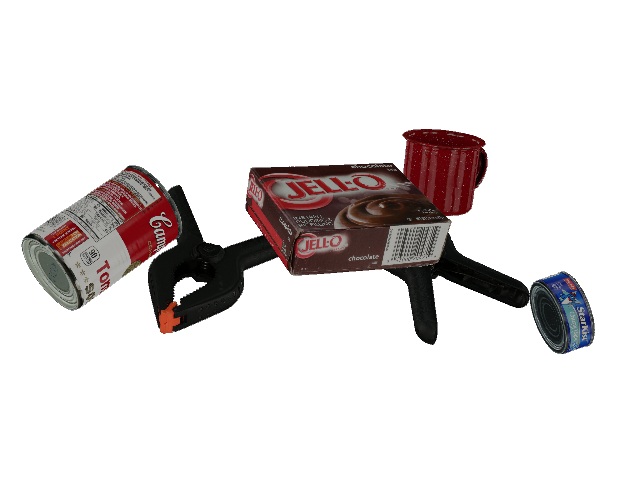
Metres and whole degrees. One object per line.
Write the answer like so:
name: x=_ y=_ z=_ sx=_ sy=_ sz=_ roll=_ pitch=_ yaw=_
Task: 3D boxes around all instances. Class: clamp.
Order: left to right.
clamp: x=-0.121 y=0.016 z=1.072 sx=0.165 sy=0.036 sz=0.209 roll=20 pitch=38 yaw=16
clamp: x=0.108 y=0.020 z=0.978 sx=0.120 sy=0.039 sz=0.171 roll=-7 pitch=46 yaw=-27

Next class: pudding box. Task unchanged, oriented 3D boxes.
pudding box: x=0.016 y=-0.017 z=0.716 sx=0.113 sy=0.039 sz=0.090 roll=-2 pitch=31 yaw=-25

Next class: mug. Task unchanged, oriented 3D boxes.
mug: x=0.145 y=-0.078 z=1.217 sx=0.117 sy=0.081 sz=0.093 roll=-10 pitch=23 yaw=-38

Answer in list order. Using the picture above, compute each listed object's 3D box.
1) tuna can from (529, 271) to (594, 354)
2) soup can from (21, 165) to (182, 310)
tuna can: x=0.261 y=0.079 z=1.159 sx=0.033 sy=0.086 sz=0.086 roll=-17 pitch=3 yaw=-11
soup can: x=-0.165 y=-0.003 z=0.807 sx=0.102 sy=0.068 sz=0.069 roll=-39 pitch=22 yaw=-31
